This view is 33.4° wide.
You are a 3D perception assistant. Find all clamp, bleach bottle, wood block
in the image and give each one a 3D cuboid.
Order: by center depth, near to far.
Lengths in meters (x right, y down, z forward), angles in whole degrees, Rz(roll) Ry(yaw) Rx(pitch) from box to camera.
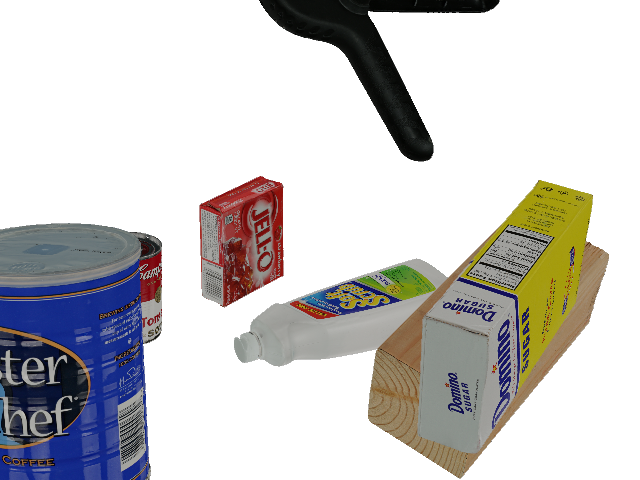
[{"bbox_3d":[0.022,-0.159,0.758,0.209,0.164,0.036,25,-27,-15],"label":"clamp"},{"bbox_3d":[0.136,0.076,0.855,0.091,0.090,0.205,30,49,26],"label":"wood block"},{"bbox_3d":[0.027,0.090,1.180,0.250,0.068,0.103,-15,33,-26],"label":"bleach bottle"}]

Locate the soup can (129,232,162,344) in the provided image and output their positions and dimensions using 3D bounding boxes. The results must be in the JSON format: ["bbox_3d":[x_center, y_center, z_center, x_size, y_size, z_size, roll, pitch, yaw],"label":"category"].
[{"bbox_3d":[-0.200,0.051,1.121,0.068,0.102,0.068,3,23,-1],"label":"soup can"}]

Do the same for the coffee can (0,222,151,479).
[{"bbox_3d":[-0.149,0.070,0.596,0.103,0.140,0.103,0,15,0],"label":"coffee can"}]

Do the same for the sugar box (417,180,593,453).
[{"bbox_3d":[0.118,0.043,0.664,0.048,0.093,0.176,16,37,24],"label":"sugar box"}]

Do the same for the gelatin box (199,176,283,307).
[{"bbox_3d":[-0.063,0.000,0.877,0.030,0.089,0.073,23,34,34],"label":"gelatin box"}]
